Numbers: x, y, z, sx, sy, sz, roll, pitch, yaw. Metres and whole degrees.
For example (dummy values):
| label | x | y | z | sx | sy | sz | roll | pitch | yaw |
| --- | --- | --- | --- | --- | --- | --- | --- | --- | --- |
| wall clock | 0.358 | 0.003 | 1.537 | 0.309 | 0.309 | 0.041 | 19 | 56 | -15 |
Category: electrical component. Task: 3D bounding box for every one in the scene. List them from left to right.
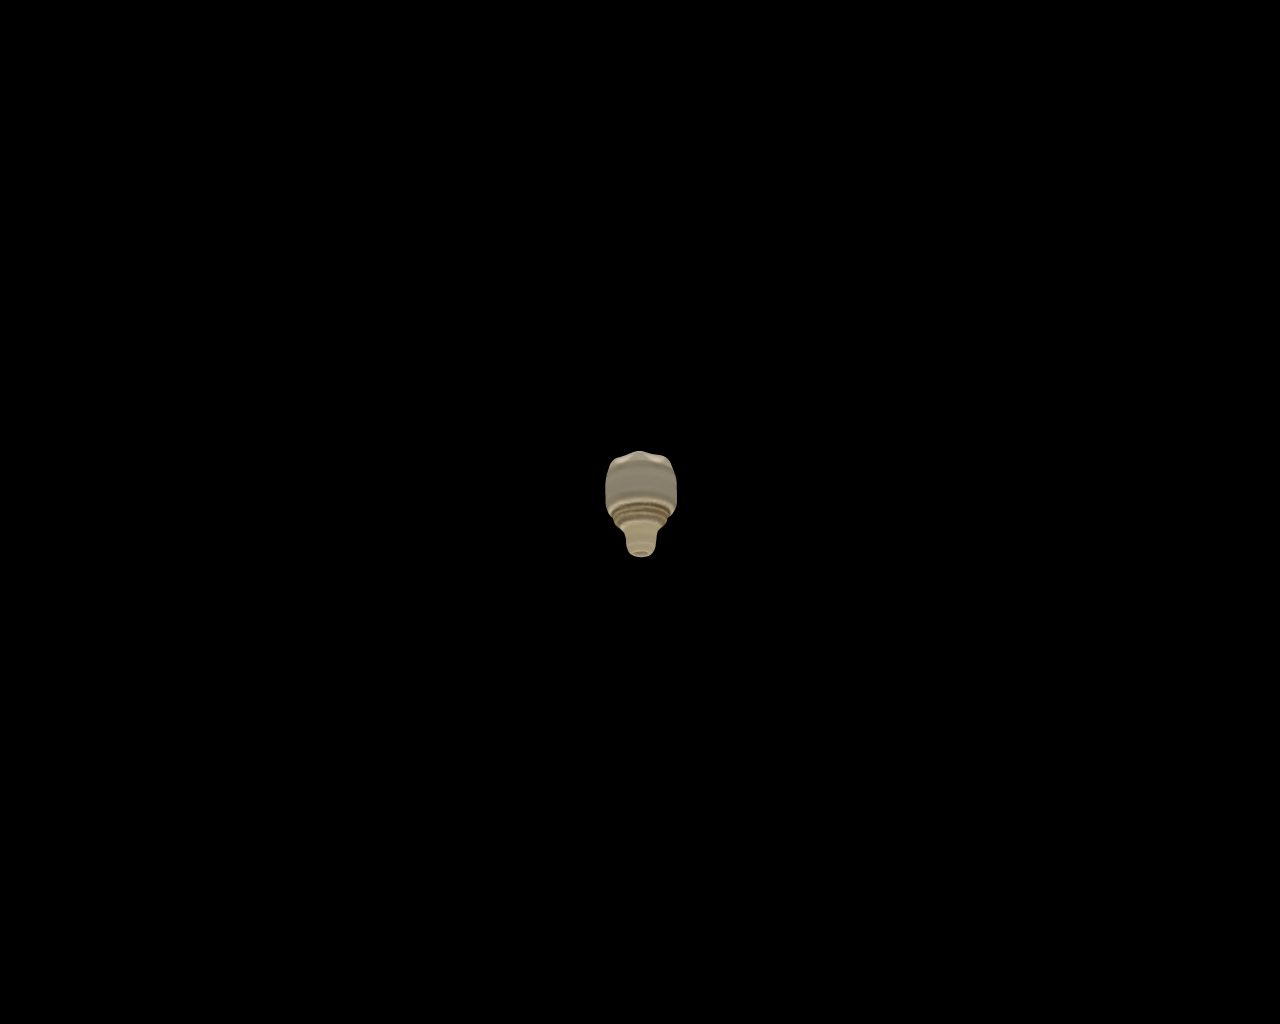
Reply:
| label | x | y | z | sx | sy | sz | roll | pitch | yaw |
| --- | --- | --- | --- | --- | --- | --- | --- | --- | --- |
| electrical component | 0.001 | -0.003 | 0.650 | 0.043 | 0.062 | 0.043 | 0 | -22 | 0 |
